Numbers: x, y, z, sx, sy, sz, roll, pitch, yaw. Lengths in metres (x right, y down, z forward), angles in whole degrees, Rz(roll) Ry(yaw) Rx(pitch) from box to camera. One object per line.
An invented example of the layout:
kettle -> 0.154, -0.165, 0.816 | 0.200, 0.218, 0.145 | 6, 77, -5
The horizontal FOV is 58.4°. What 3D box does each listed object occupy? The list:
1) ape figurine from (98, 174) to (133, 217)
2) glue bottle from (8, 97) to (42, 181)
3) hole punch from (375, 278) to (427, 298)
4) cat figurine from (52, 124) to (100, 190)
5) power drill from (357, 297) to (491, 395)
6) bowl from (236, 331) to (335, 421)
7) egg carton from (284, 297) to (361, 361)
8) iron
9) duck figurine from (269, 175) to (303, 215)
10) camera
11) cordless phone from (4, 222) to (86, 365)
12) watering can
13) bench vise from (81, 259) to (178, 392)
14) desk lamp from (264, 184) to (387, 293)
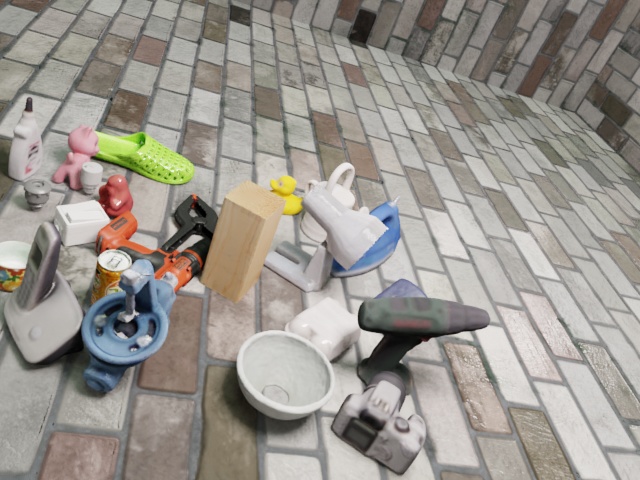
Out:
ape figurine -> -0.416, -0.094, 1.165 | 0.076, 0.092, 0.077 | 7, 37, -24
glue bottle -> -0.586, -0.206, 1.144 | 0.037, 0.173, 0.078 | 20, 33, -5
hole punch -> 0.167, 0.147, 1.185 | 0.101, 0.091, 0.108 | -17, 51, -45
cat figurine -> -0.511, -0.189, 1.216 | 0.067, 0.117, 0.128 | 18, 34, -9
power drill -> 0.162, 0.182, 1.027 | 0.230, 0.208, 0.075 | 12, 35, -16
bowl -> -0.064, 0.233, 0.939 | 0.168, 0.074, 0.167 | 16, 34, -11
egg carton -> 0.008, 0.172, 1.073 | 0.107, 0.069, 0.151 | 37, 36, 20
iron -> 0.113, -0.015, 1.332 | 0.118, 0.141, 0.259 | 34, 35, 15
duck figurine -> -0.083, -0.116, 1.403 | 0.105, 0.086, 0.077 | 17, 34, -10
camera -> 0.114, 0.284, 0.953 | 0.143, 0.101, 0.137 | 30, 34, 10
cordless phone -> -0.402, 0.078, 0.849 | 0.094, 0.185, 0.147 | -15, 49, -43
watering can -> 0.038, -0.092, 1.345 | 0.173, 0.194, 0.101 | 26, 33, 4
bench vise -> -0.283, 0.094, 0.869 | 0.122, 0.219, 0.207 | 15, 34, -12
desk lamp -> 0.011, 0.004, 1.178 | 0.203, 0.213, 0.118 | 30, 34, 11
